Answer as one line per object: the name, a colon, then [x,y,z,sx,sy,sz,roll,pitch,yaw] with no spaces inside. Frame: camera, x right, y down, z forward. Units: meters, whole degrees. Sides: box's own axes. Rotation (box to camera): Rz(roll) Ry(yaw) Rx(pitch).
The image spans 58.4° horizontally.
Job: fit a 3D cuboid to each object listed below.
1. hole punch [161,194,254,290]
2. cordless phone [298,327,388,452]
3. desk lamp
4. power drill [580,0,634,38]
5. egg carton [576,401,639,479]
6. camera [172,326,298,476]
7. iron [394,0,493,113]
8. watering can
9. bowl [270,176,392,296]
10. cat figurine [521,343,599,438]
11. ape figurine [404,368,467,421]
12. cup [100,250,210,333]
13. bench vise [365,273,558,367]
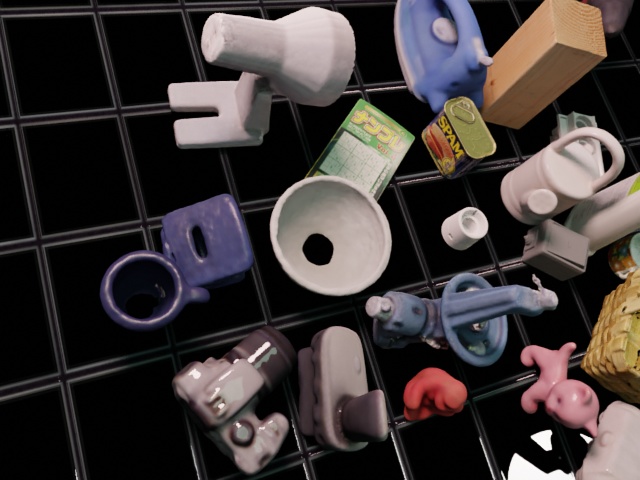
hole punch: [-0.142,0.009,0.708,0.101,0.091,0.108,-14,76,-22]
cordless phone: [0.040,0.168,0.662,0.094,0.184,0.147,-1,72,-19]
desk lamp: [-0.081,-0.209,0.739,0.204,0.213,0.118,-8,74,-21]
power drill: [0.452,-0.374,0.982,0.076,0.208,0.230,27,65,-7]
egg carton: [0.428,0.309,0.807,0.107,0.069,0.150,38,64,-3]
camera: [-0.079,0.175,0.665,0.137,0.100,0.143,-40,87,-26]
iron: [0.199,-0.341,0.922,0.119,0.141,0.258,-11,75,-22]
watering can: [0.367,-0.095,0.861,0.101,0.193,0.173,28,65,-7]
bowl: [0.007,0.003,0.771,0.168,0.074,0.167,6,69,-17]
cat figurine: [0.338,0.204,0.787,0.067,0.117,0.128,11,68,-14]
ape figurine: [0.155,0.201,0.740,0.078,0.092,0.076,29,65,-7]
cup: [-0.191,0.069,0.668,0.118,0.094,0.091,5,70,-17]
bench vise: [0.171,0.102,0.710,0.208,0.219,0.121,-9,74,-21]
